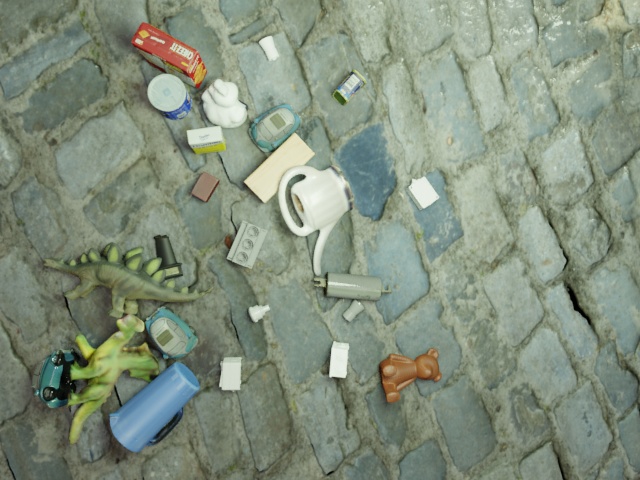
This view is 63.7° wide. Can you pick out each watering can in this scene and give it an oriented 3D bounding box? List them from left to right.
[{"bbox_3d":[0.005,-0.078,1.545,0.226,0.105,0.342,-30,116,-16],"label":"watering can"}]

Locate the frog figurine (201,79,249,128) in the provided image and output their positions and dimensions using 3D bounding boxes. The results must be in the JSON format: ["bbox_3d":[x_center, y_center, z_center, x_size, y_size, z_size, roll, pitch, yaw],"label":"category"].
[{"bbox_3d":[-0.275,-0.389,1.483,0.137,0.160,0.123,41,88,-6],"label":"frog figurine"}]

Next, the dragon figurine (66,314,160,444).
[{"bbox_3d":[-0.581,0.388,1.463,0.243,0.124,0.405,2,109,-24],"label":"dragon figurine"}]
